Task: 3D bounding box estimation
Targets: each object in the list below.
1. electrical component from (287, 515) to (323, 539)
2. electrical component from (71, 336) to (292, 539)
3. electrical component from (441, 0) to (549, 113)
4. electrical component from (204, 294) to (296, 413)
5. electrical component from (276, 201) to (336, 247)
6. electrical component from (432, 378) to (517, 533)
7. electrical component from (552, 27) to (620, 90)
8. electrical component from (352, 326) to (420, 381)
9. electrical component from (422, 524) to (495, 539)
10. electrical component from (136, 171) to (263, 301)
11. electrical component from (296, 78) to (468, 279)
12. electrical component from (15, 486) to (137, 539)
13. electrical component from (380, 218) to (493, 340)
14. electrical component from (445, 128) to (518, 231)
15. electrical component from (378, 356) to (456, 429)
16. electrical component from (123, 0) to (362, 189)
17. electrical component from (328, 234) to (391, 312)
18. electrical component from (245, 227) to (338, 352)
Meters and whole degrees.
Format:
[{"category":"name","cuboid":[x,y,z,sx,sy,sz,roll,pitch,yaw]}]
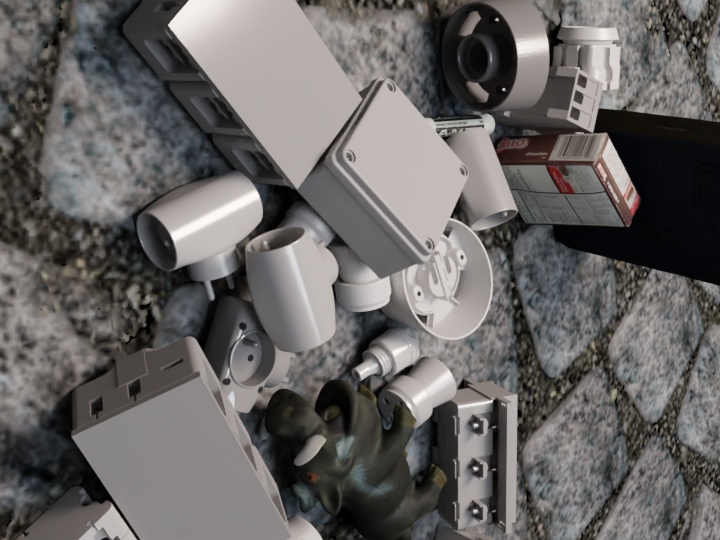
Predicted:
[{"category":"electrical component","cuboid":[-0.071,0.213,0.820,0.077,0.044,0.079,-32,118,-37]},{"category":"electrical component","cuboid":[-0.120,0.129,0.726,0.089,0.061,0.150,-25,120,-3]},{"category":"electrical component","cuboid":[0.116,-0.180,0.900,0.064,0.099,0.099,-16,109,-36]},{"category":"electrical component","cuboid":[-0.078,0.065,0.785,0.079,0.044,0.077,21,83,-45]},{"category":"electrical component","cuboid":[-0.047,-0.022,0.804,0.046,0.040,0.040,-50,129,-20]},{"category":"electrical component","cuboid":[0.103,0.168,0.972,0.063,0.079,0.121,-6,103,-22]},{"category":"electrical component","cuboid":[0.215,-0.201,1.019,0.078,0.058,0.057,-13,110,-43]},{"category":"electrical component","cuboid":[0.019,0.073,0.892,0.061,0.035,0.035,-30,118,-33]},{"category":"electrical component","cuboid":[0.094,0.275,1.000,0.081,0.042,0.063,19,88,-45]},{"category":"electrical component","cuboid":[-0.105,-0.018,0.743,0.077,0.043,0.079,-32,119,-37]},{"category":"electrical component","cuboid":[0.018,-0.069,0.810,0.108,0.056,0.108,47,44,-20]},{"category":"electrical component","cuboid":[-0.191,0.195,0.693,0.089,0.050,0.055,-44,125,-31]},{"category":"electrical component","cuboid":[0.060,0.004,0.898,0.099,0.064,0.099,-11,106,-43]},{"category":"electrical component","cuboid":[0.103,-0.073,0.933,0.079,0.043,0.077,60,11,-75]},{"category":"electrical component","cuboid":[0.049,0.106,0.920,0.055,0.045,0.045,-34,120,-35]},{"category":"electrical component","cuboid":[-0.079,-0.139,0.733,0.089,0.062,0.150,-56,131,-22]},{"category":"electrical component","cuboid":[0.000,0.000,0.851,0.045,0.045,0.055,-25,115,-40]},{"category":"electrical component","cuboid":[-0.040,0.005,0.759,0.079,0.043,0.077,-47,127,-53]}]
